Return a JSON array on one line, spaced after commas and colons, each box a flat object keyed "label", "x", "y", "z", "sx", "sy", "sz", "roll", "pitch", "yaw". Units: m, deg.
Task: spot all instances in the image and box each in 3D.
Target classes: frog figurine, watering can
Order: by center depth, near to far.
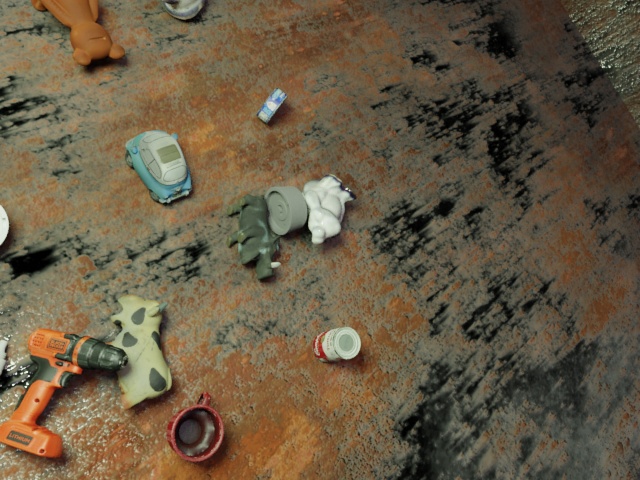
[{"label": "frog figurine", "x": 0.004, "y": -0.060, "z": 1.187, "sx": 0.123, "sy": 0.162, "sz": 0.135, "roll": 13, "pitch": -22, "yaw": 22}, {"label": "watering can", "x": -0.305, "y": -0.668, "z": 1.191, "sx": 0.104, "sy": 0.354, "sz": 0.220, "roll": 14, "pitch": -25, "yaw": -4}]
